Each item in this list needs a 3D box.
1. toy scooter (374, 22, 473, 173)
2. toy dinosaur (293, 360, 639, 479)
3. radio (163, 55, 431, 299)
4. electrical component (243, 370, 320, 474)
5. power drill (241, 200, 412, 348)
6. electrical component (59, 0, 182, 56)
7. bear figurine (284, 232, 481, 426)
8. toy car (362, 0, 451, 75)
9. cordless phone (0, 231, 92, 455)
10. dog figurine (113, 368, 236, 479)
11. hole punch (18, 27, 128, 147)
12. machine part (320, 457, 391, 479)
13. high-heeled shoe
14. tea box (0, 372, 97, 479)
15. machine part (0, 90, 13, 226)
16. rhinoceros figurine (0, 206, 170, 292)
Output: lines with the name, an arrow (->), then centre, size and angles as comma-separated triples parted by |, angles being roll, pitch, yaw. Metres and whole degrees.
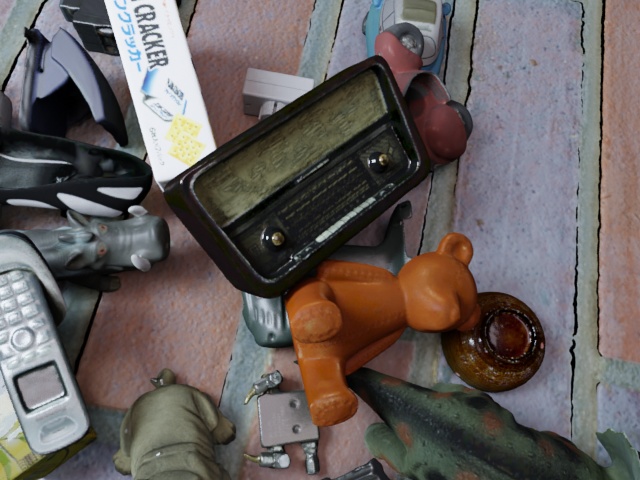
toy scooter -> 0.101, -0.143, 0.619 | 0.183, 0.075, 0.135 | 53, 58, -27
toy dinosaur -> 0.164, 0.196, 0.488 | 0.405, 0.192, 0.131 | 20, 69, 0
radio -> -0.012, -0.057, 0.495 | 0.229, 0.073, 0.131 | -37, 108, -20
electrical component -> -0.038, 0.185, 0.547 | 0.078, 0.045, 0.102 | 1, 71, -4
power drill -> -0.001, -0.002, 0.597 | 0.207, 0.086, 0.232 | -2, 73, -10
electrical component -> -0.253, -0.295, 0.682 | 0.134, 0.058, 0.115 | 7, 69, -4
bear figurine -> 0.070, 0.072, 0.494 | 0.196, 0.132, 0.120 | -9, 109, -5
toy car -> 0.111, -0.263, 0.684 | 0.109, 0.103, 0.161 | 7, 69, -2
cordless phone -> -0.273, 0.098, 0.434 | 0.147, 0.088, 0.184 | -23, 78, -16
dog figurine -> -0.133, 0.190, 0.460 | 0.121, 0.190, 0.172 | -26, 74, -14
hole punch -> -0.269, -0.163, 0.601 | 0.092, 0.142, 0.115 | 0, 85, -4
machine part -> 0.061, 0.284, 0.517 | 0.084, 0.039, 0.139 | -32, 83, 18
high-heeled shoe -> -0.291, -0.086, 0.518 | 0.145, 0.248, 0.086 | -21, 55, 30
tea box -> -0.295, 0.139, 0.511 | 0.068, 0.098, 0.170 | -34, 76, -16
machine part -> -0.385, -0.082, 0.586 | 0.079, 0.079, 0.243 | -2, 71, -6
rhinoceros figurine -> -0.248, 0.008, 0.552 | 0.190, 0.112, 0.073 | -6, 70, 1
